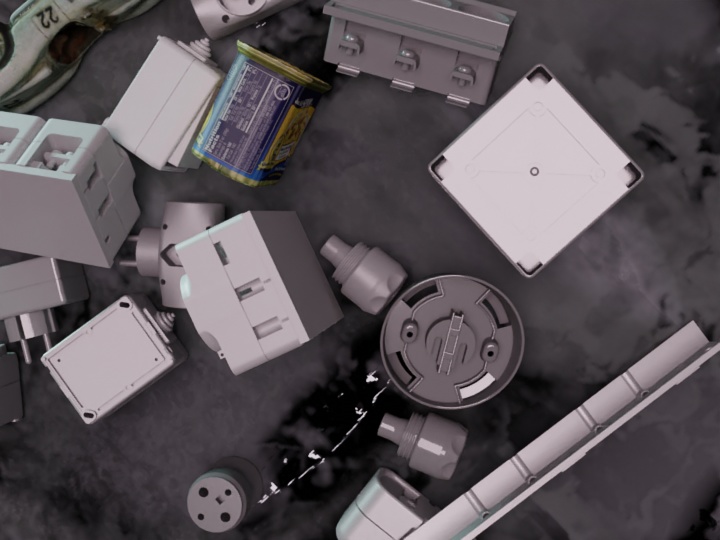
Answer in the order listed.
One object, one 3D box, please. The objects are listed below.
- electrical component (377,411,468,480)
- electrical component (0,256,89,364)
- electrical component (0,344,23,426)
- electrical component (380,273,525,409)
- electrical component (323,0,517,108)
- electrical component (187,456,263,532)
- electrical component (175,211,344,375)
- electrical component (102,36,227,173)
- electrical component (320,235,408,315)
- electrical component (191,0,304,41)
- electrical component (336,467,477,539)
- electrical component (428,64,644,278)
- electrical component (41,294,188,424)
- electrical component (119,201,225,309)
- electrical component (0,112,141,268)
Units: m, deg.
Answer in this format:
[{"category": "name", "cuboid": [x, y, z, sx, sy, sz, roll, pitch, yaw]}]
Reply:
[{"category": "electrical component", "cuboid": [0.044, 0.123, 0.779, 0.062, 0.043, 0.043, 21, 96, 8]}, {"category": "electrical component", "cuboid": [-0.251, 0.033, 0.815, 0.083, 0.047, 0.075, -13, 91, 9]}, {"category": "electrical component", "cuboid": [-0.302, 0.091, 0.801, 0.062, 0.096, 0.061, -4, 93, 9]}, {"category": "electrical component", "cuboid": [0.063, 0.048, 0.758, 0.099, 0.064, 0.099, 0, 97, 0]}, {"category": "electrical component", "cuboid": [0.040, -0.161, 0.750, 0.121, 0.078, 0.063, 17, 118, 7]}, {"category": "electrical component", "cuboid": [-0.100, 0.166, 0.796, 0.045, 0.055, 0.045, 1, 94, 8]}, {"category": "electrical component", "cuboid": [-0.067, 0.012, 0.734, 0.062, 0.150, 0.089, -25, 90, 8]}, {"category": "electrical component", "cuboid": [-0.129, -0.122, 0.779, 0.061, 0.062, 0.096, 35, 98, 5]}, {"category": "electrical component", "cuboid": [0.000, 0.000, 0.777, 0.062, 0.043, 0.043, 38, 98, 6]}, {"category": "electrical component", "cuboid": [-0.087, -0.217, 0.776, 0.077, 0.044, 0.079, -22, 90, 9]}, {"category": "electrical component", "cuboid": [0.033, 0.198, 0.779, 0.095, 0.054, 0.059, 38, 98, 5]}, {"category": "electrical component", "cuboid": [0.121, -0.068, 0.748, 0.109, 0.056, 0.108, -43, 87, 9]}, {"category": "electrical component", "cuboid": [-0.175, 0.061, 0.802, 0.096, 0.061, 0.061, -36, 88, 3]}, {"category": "electrical component", "cuboid": [-0.140, -0.013, 0.797, 0.079, 0.043, 0.077, 3, 94, 8]}, {"category": "electrical component", "cuboid": [-0.244, -0.064, 0.773, 0.150, 0.089, 0.061, 10, 51, 17]}]
